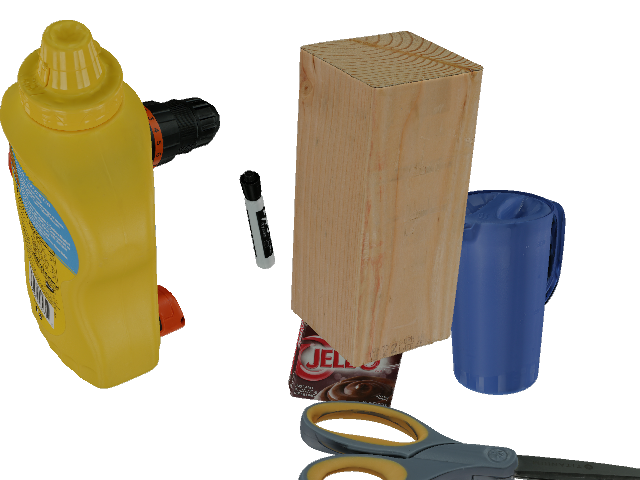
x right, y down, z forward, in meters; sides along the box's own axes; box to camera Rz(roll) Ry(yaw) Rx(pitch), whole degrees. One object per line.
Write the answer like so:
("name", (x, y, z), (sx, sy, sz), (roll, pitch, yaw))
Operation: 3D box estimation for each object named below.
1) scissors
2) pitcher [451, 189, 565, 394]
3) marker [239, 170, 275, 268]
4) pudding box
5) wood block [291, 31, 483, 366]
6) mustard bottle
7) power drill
("scissors", (0.076, 0.122, 0.536), (0.202, 0.016, 0.096), (11, 28, 21))
("pitcher", (0.230, 0.062, 1.340), (0.149, 0.243, 0.145), (1, 21, 11))
("marker", (-0.059, -0.019, 1.010), (0.020, 0.020, 0.121), (0, -43, 7))
("pudding box", (0.029, 0.129, 1.151), (0.113, 0.090, 0.039), (7, 23, -8))
("wood block", (0.042, -0.029, 0.743), (0.090, 0.206, 0.091), (-14, 32, -28))
("mustard bottle", (-0.107, -0.020, 0.478), (0.058, 0.096, 0.192), (-20, -32, -22))
("power drill", (-0.150, -0.013, 0.835), (0.057, 0.188, 0.184), (18, 28, 42))
